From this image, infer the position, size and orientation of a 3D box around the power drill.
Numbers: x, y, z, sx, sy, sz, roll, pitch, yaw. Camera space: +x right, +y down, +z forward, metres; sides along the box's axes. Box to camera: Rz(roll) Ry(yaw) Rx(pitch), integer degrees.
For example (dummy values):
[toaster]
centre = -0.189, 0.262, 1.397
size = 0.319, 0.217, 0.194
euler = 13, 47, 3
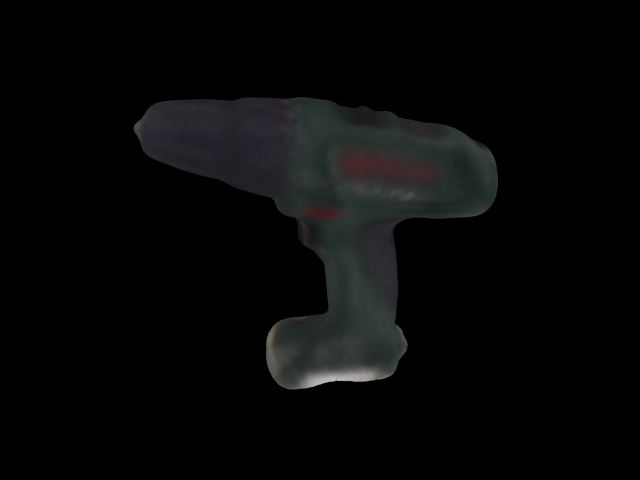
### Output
[power drill]
centre = 0.004, 0.001, 0.400
size = 0.230, 0.208, 0.075
euler = -6, 32, -9
